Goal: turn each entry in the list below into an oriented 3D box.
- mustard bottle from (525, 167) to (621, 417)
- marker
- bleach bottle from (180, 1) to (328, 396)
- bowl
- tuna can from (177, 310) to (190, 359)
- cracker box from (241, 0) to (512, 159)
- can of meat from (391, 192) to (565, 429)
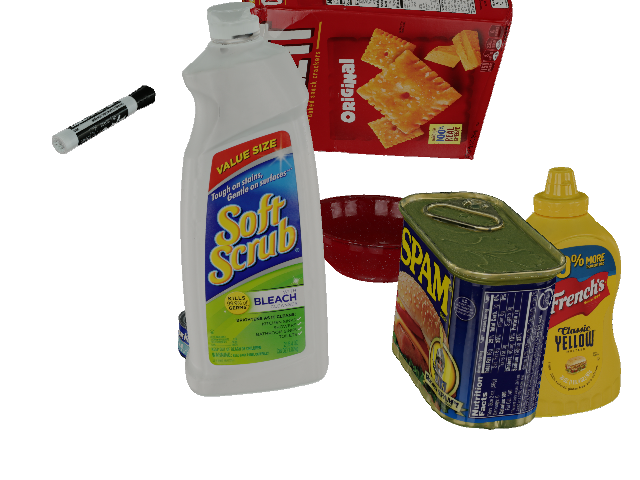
[{"bbox_3d":[0.187,0.038,0.832,0.096,0.192,0.058,-7,15,-13],"label":"mustard bottle"},{"bbox_3d":[-0.195,-0.113,0.977,0.020,0.020,0.120,0,29,41],"label":"marker"},{"bbox_3d":[-0.052,-0.025,0.690,0.102,0.251,0.068,-6,23,-2],"label":"bleach bottle"},{"bbox_3d":[0.059,0.002,1.106,0.162,0.055,0.162,2,20,-1],"label":"bowl"},{"bbox_3d":[-0.090,0.088,0.992,0.086,0.034,0.086,5,15,-1],"label":"tuna can"},{"bbox_3d":[0.038,-0.147,0.896,0.213,0.072,0.164,2,-38,-5],"label":"cracker box"},{"bbox_3d":[0.073,0.032,0.525,0.057,0.084,0.102,-3,24,-14],"label":"can of meat"}]
